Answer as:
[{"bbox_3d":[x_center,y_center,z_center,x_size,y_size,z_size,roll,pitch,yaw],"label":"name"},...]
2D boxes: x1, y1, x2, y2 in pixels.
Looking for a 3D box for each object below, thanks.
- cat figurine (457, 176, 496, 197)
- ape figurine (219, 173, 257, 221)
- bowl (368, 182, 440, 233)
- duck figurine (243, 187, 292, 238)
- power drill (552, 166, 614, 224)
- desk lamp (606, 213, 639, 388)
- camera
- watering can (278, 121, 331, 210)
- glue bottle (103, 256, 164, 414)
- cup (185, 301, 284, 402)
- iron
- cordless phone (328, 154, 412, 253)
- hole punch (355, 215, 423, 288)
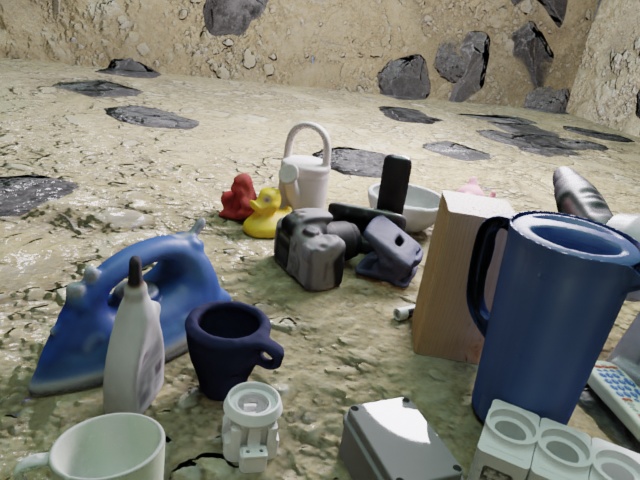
[{"bbox_3d":[0.330,-0.077,1.219,0.128,0.118,0.067,-8,28,-34],"label":"cat figurine"},{"bbox_3d":[-0.151,-0.085,1.100,0.076,0.092,0.077,-5,27,-28],"label":"ape figurine"},{"bbox_3d":[0.174,-0.060,1.180,0.167,0.075,0.167,7,23,-3],"label":"bowl"},{"bbox_3d":[-0.092,-0.057,1.064,0.105,0.086,0.077,-13,31,-40],"label":"duck figurine"},{"bbox_3d":[0.408,0.005,0.943,0.075,0.208,0.229,7,23,-2],"label":"power drill"},{"bbox_3d":[0.461,0.088,0.762,0.118,0.213,0.202,-8,28,-34],"label":"desk lamp"},{"bbox_3d":[0.009,0.003,0.942,0.137,0.101,0.142,-6,27,-30],"label":"camera"},{"bbox_3d":[-0.030,-0.134,1.127,0.101,0.194,0.172,7,23,-4],"label":"watering can"},{"bbox_3d":[-0.184,0.094,0.573,0.037,0.173,0.078,12,23,8],"label":"glue bottle"},{"bbox_3d":[-0.091,0.131,0.621,0.117,0.095,0.092,20,26,25],"label":"cup"},{"bbox_3d":[-0.219,0.065,0.667,0.118,0.141,0.259,21,26,27],"label":"iron"},{"bbox_3d":[0.092,-0.075,1.046,0.147,0.185,0.094,10,23,4],"label":"cordless phone"},{"bbox_3d":[0.123,0.016,0.966,0.101,0.091,0.109,15,24,16],"label":"hole punch"}]
